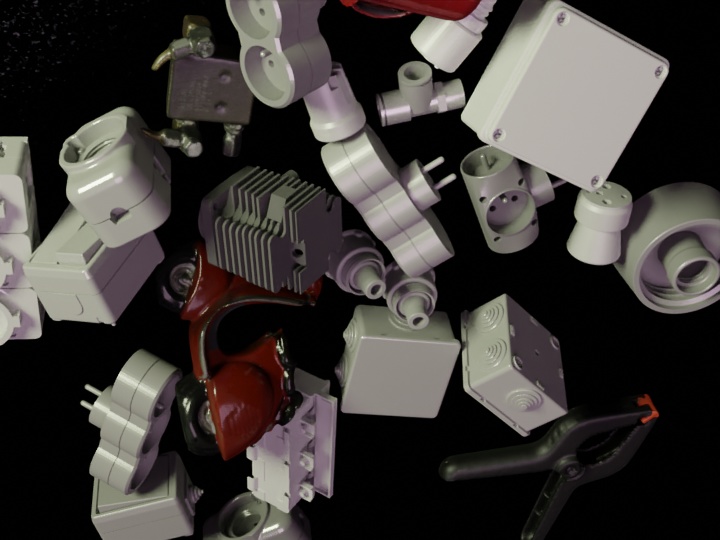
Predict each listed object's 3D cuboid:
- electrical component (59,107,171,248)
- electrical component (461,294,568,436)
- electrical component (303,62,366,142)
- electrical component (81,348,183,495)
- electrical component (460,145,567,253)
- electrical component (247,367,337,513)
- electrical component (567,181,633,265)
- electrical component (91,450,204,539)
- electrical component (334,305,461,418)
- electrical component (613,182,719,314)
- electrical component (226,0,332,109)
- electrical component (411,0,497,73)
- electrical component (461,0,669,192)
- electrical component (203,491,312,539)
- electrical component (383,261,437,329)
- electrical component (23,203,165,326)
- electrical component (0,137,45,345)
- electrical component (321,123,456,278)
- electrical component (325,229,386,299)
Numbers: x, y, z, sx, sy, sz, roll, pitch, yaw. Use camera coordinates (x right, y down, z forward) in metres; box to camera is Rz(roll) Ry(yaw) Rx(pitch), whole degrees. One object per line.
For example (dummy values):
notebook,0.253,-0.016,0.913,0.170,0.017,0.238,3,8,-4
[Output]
electrical component,-0.172,-0.070,0.758,0.054,0.095,0.059,-25,127,9
electrical component,0.133,0.080,0.923,0.048,0.099,0.100,-31,127,30
electrical component,-0.021,-0.122,0.780,0.040,0.040,0.046,-19,123,5
electrical component,-0.208,0.124,0.929,0.074,0.052,0.138,28,120,9
electrical component,0.127,-0.063,0.846,0.079,0.044,0.077,-25,125,0
electrical component,-0.064,0.152,0.959,0.079,0.063,0.121,22,131,24
electrical component,0.195,-0.039,0.876,0.045,0.045,0.055,-1,127,-8
electrical component,-0.193,0.209,0.989,0.096,0.061,0.061,-14,128,1
electrical component,0.031,0.079,0.935,0.100,0.048,0.099,5,126,-13
electrical component,0.270,-0.012,0.898,0.108,0.060,0.108,-5,128,-6
electrical component,-0.047,-0.185,0.718,0.074,0.052,0.138,-36,128,-36
electrical component,0.070,-0.175,0.753,0.040,0.040,0.078,28,117,-27
electrical component,0.148,-0.128,0.779,0.109,0.056,0.108,21,107,-24
electrical component,-0.102,0.255,1.045,0.095,0.053,0.059,-23,127,8
electrical component,0.043,0.023,0.886,0.048,0.062,0.048,-5,128,-6
electrical component,-0.195,-0.014,0.803,0.062,0.096,0.061,3,133,26
electrical component,-0.288,-0.019,0.799,0.089,0.061,0.150,-1,127,-9
electrical component,0.038,-0.061,0.827,0.074,0.052,0.138,-30,125,13
electrical component,0.000,0.000,0.858,0.048,0.062,0.048,-14,126,-20
